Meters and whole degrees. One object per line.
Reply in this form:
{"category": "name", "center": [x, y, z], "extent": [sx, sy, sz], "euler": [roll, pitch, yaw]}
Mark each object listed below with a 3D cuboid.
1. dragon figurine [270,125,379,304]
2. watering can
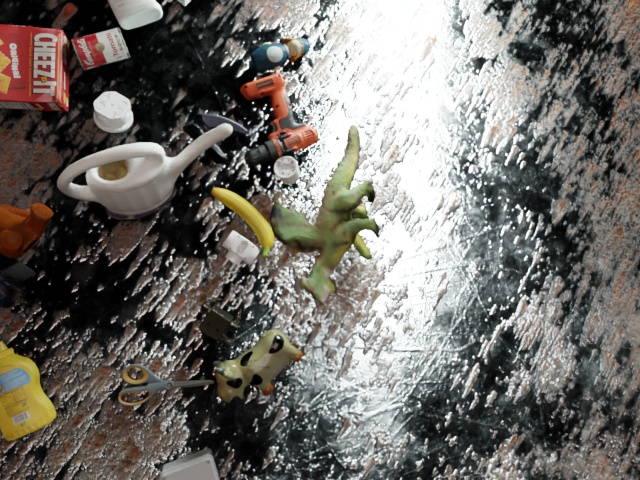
{"category": "dragon figurine", "center": [0.004, -0.060, 1.200], "extent": [0.243, 0.121, 0.414], "euler": [-7, 79, -5]}
{"category": "watering can", "center": [-0.344, -0.139, 1.061], "extent": [0.349, 0.220, 0.105], "euler": [-17, 74, -13]}
